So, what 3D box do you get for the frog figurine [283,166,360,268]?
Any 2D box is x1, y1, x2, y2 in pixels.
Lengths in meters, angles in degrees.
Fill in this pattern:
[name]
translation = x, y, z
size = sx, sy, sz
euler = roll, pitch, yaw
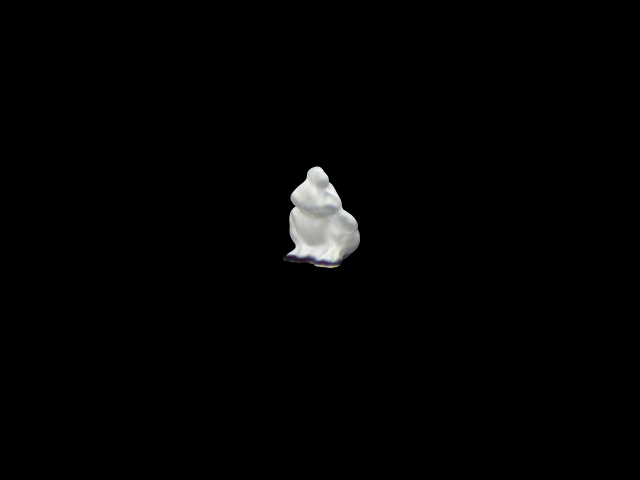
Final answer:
[frog figurine]
translation = 0.003, -0.043, 0.850
size = 0.123, 0.158, 0.138
euler = -6, 12, -32
